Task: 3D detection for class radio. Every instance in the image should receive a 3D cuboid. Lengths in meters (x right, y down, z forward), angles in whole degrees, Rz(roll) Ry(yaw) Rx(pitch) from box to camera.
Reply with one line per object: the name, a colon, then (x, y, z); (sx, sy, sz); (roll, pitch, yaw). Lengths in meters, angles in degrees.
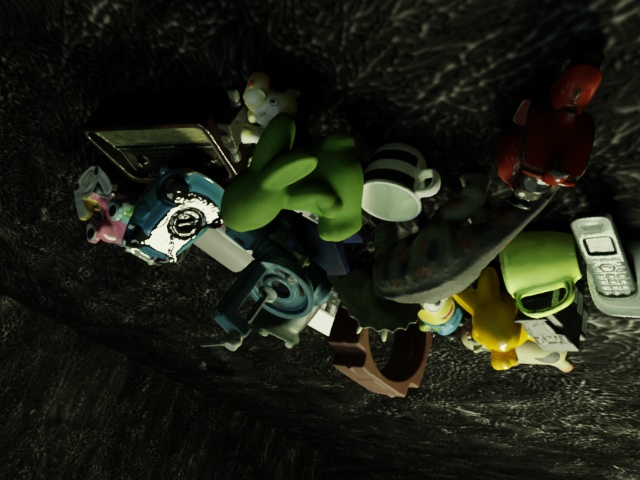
radio: (-0.221, -0.148, 0.797); (0.230, 0.073, 0.131); (5, 149, 27)

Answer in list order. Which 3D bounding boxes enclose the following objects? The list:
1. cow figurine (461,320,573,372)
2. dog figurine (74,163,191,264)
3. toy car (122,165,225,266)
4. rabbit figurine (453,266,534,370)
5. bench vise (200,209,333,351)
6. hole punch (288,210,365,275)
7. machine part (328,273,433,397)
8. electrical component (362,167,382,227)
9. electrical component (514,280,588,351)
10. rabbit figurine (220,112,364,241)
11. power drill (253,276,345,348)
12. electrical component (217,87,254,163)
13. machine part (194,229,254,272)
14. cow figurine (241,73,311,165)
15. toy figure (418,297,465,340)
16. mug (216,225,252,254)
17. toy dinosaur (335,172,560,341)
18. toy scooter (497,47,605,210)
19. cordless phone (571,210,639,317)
cow figurine: (0.357, 0.187, 1.003); (0.195, 0.085, 0.127); (-1, 152, 39)
dog figurine: (-0.339, -0.044, 1.032); (0.108, 0.192, 0.219); (-41, 150, 19)
toy car: (-0.217, -0.045, 0.788); (0.109, 0.161, 0.103); (38, -169, -46)
rabbit figurine: (0.294, 0.125, 0.870); (0.122, 0.162, 0.173); (-33, 167, 21)
bench vise: (-0.092, 0.054, 0.805); (0.129, 0.241, 0.223); (-24, 114, 42)
hole punch: (-0.002, -0.003, 0.901); (0.142, 0.092, 0.115); (1, 143, 39)
machine part: (0.118, 0.175, 1.013); (0.087, 0.201, 0.200); (-7, 142, 47)
electrical component: (0.049, -0.061, 0.772); (0.102, 0.078, 0.045); (34, 161, -30)
electrical component: (0.357, 0.104, 0.820); (0.134, 0.115, 0.058); (40, 148, -30)
rabbit figurine: (-0.034, -0.061, 0.643); (0.121, 0.170, 0.159); (56, 151, 29)
power drill: (-0.040, 0.105, 1.052); (0.232, 0.086, 0.207); (34, 107, -29)
electrical component: (-0.114, -0.154, 0.720); (0.021, 0.063, 0.093); (13, 141, 18)
machine part: (-0.204, -0.012, 1.024); (0.079, 0.079, 0.243); (-9, 141, 43)
cow figurine: (-0.051, -0.143, 0.700); (0.098, 0.068, 0.167); (11, 155, 5)
toy figure: (0.208, 0.120, 0.986); (0.089, 0.082, 0.180); (0, 148, 30)
mug: (-0.135, -0.021, 0.951); (0.107, 0.080, 0.109); (20, 178, 21)
toy dinosaur: (0.153, 0.031, 0.745); (0.131, 0.192, 0.405); (27, 153, -17)
toy scooter: (0.227, -0.089, 0.543); (0.075, 0.135, 0.183); (15, 153, 6)
cordless phone: (0.404, 0.017, 0.673); (0.147, 0.089, 0.184); (-6, 138, 41)
